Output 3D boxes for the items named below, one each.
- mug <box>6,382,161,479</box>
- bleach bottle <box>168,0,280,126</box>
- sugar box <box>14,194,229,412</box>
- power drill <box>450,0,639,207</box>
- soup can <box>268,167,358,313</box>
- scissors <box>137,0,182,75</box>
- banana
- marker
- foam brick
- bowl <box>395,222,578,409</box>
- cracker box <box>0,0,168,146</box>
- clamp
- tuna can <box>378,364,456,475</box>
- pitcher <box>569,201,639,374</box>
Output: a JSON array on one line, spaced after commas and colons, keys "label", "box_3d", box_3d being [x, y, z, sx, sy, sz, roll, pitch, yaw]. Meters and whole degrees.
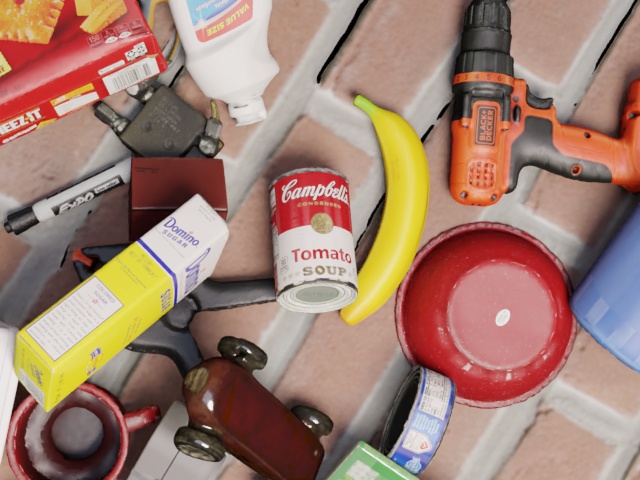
[{"label": "mug", "box_3d": [-0.185, 0.154, 0.855, 0.117, 0.081, 0.093, -19, 87, -5]}, {"label": "bleach bottle", "box_3d": [-0.079, -0.222, 0.882, 0.102, 0.068, 0.251, -14, 103, -4]}, {"label": "sugar box", "box_3d": [-0.147, 0.047, 0.801, 0.176, 0.093, 0.048, -39, 80, -29]}, {"label": "power drill", "box_3d": [0.206, -0.115, 0.917, 0.187, 0.057, 0.184, 5, 89, -1]}, {"label": "soup can", "box_3d": [-0.006, 0.001, 0.871, 0.068, 0.068, 0.102, -2, 65, -4]}, {"label": "scissors", "box_3d": [-0.159, -0.241, 0.920, 0.096, 0.016, 0.202, -2, 86, -4]}, {"label": "banana", "box_3d": [0.058, -0.024, 0.911, 0.070, 0.037, 0.198, 3, 84, 11]}, {"label": "marker", "box_3d": [-0.210, -0.036, 0.899, 0.121, 0.020, 0.020, -26, 88, -5]}, {"label": "foam brick", "box_3d": [-0.118, -0.033, 0.878, 0.078, 0.051, 0.053, 1, 59, -11]}, {"label": "bowl", "box_3d": [0.147, 0.063, 0.900, 0.162, 0.055, 0.162, 0, 86, -4]}, {"label": "cracker box", "box_3d": [-0.243, -0.203, 0.862, 0.164, 0.072, 0.214, -26, 75, -6]}, {"label": "clamp", "box_3d": [-0.106, 0.056, 0.891, 0.210, 0.036, 0.164, 35, 78, 0]}, {"label": "tuna can", "box_3d": [0.079, 0.148, 0.873, 0.033, 0.086, 0.086, 23, 84, -3]}, {"label": "pitcher", "box_3d": [0.318, -0.007, 0.862, 0.149, 0.145, 0.243, 27, 108, -28]}]
